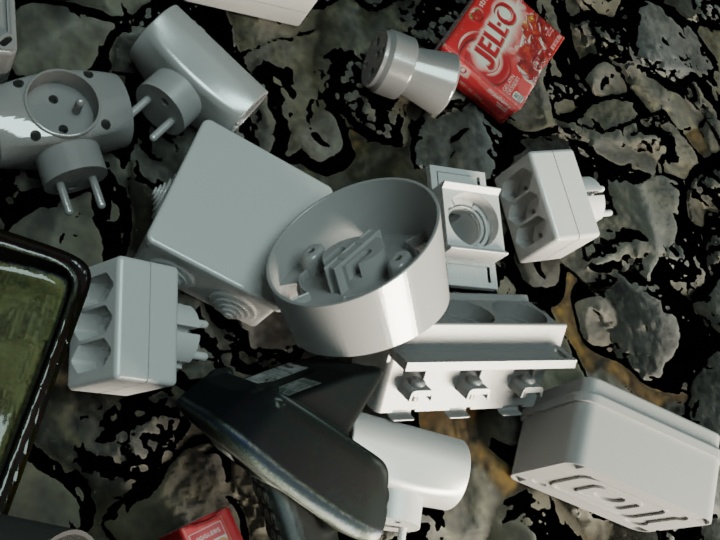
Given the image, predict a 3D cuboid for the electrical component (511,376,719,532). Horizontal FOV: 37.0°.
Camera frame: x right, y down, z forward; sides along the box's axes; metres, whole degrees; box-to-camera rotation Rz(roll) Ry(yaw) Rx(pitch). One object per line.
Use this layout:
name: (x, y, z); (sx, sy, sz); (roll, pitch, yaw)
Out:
electrical component: (0.163, 0.118, 0.682); (0.113, 0.078, 0.057); (25, 64, -16)

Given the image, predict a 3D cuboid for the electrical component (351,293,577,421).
electrical component: (0.057, 0.051, 0.652); (0.121, 0.079, 0.063); (2, 113, -30)

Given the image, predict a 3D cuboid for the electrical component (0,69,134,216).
electrical component: (-0.167, -0.069, 0.608); (0.077, 0.044, 0.079); (-15, 78, -30)

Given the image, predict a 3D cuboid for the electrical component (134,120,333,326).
electrical component: (-0.076, -0.025, 0.635); (0.100, 0.048, 0.099); (29, 61, -14)

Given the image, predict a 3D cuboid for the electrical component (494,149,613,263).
electrical component: (0.145, -0.046, 0.755); (0.077, 0.047, 0.065); (-7, 74, -29)

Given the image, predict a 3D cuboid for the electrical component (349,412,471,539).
electrical component: (0.019, 0.128, 0.625); (0.077, 0.044, 0.079); (18, 64, -20)

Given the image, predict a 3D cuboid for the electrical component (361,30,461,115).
electrical component: (0.034, -0.136, 0.735); (0.055, 0.045, 0.045); (17, 64, -20)

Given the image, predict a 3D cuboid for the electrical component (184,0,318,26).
electrical component: (-0.064, -0.204, 0.694); (0.083, 0.076, 0.047); (7, 68, -24)

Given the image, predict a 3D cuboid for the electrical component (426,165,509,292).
electrical component: (0.059, -0.022, 0.693); (0.042, 0.064, 0.081); (6, 68, -24)

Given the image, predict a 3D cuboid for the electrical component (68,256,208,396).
electrical component: (-0.114, 0.034, 0.592); (0.077, 0.047, 0.065); (14, 69, -45)

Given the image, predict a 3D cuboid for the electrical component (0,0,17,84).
electrical component: (-0.229, -0.150, 0.599); (0.062, 0.061, 0.096); (1, 71, -27)

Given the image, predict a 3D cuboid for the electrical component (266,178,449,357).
electrical component: (0.000, 0.000, 0.581); (0.099, 0.099, 0.064); (-33, 121, -32)

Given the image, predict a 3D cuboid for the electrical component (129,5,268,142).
electrical component: (-0.109, -0.109, 0.653); (0.077, 0.043, 0.079); (43, 58, -6)
